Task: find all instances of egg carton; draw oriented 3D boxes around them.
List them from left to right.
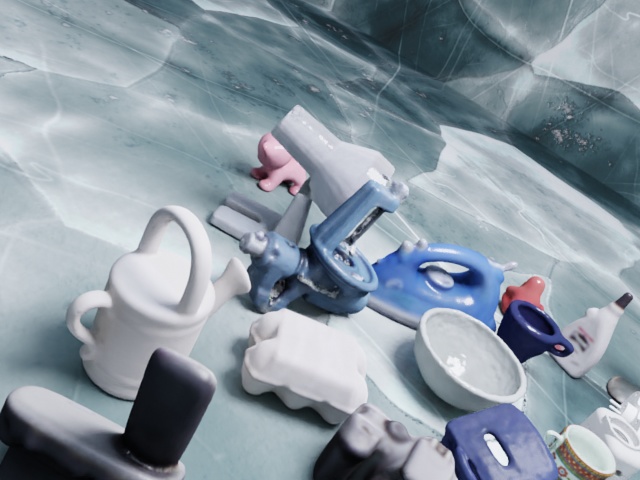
[{"bbox_3d":[-0.015,0.144,0.654,0.150,0.069,0.107,23,30,-12],"label":"egg carton"}]

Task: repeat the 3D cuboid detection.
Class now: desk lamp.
[{"bbox_3d":[-0.024,-0.075,0.839,0.203,0.213,0.118,28,29,-3],"label":"desk lamp"}]

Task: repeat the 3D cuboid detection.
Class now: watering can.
[{"bbox_3d":[-0.148,0.051,0.551,0.100,0.194,0.173,37,30,12],"label":"watering can"}]

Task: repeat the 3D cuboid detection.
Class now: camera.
[{"bbox_3d":[0.061,0.240,0.540,0.143,0.100,0.137,38,30,14],"label":"camera"}]

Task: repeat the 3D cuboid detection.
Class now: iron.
[{"bbox_3d":[0.178,0.058,0.889,0.259,0.141,0.118,17,31,-22],"label":"iron"}]

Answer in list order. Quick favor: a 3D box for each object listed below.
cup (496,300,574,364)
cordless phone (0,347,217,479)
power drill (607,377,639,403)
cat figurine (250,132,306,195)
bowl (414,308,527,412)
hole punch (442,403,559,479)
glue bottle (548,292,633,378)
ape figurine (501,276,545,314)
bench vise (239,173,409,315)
[{"bbox_3d":[0.327,0.164,0.906,0.117,0.095,0.092,34,29,8],"label":"cup"},{"bbox_3d":[-0.157,0.128,0.432,0.147,0.185,0.094,28,29,-4],"label":"cordless phone"},{"bbox_3d":[0.591,0.207,0.960,0.229,0.208,0.076,41,31,20],"label":"power drill"},{"bbox_3d":[-0.065,-0.146,1.012,0.128,0.117,0.067,3,39,-39],"label":"cat figurine"},{"bbox_3d":[0.192,0.176,0.786,0.168,0.074,0.167,22,30,-13],"label":"bowl"},{"bbox_3d":[0.199,0.252,0.656,0.101,0.091,0.108,9,35,-33],"label":"hole punch"},{"bbox_3d":[0.464,0.152,0.968,0.037,0.173,0.078,-1,41,-42],"label":"glue bottle"},{"bbox_3d":[0.378,0.105,1.047,0.077,0.092,0.076,44,32,23],"label":"ape figurine"},{"bbox_3d":[0.013,0.010,0.733,0.208,0.219,0.121,-2,42,-44],"label":"bench vise"}]
